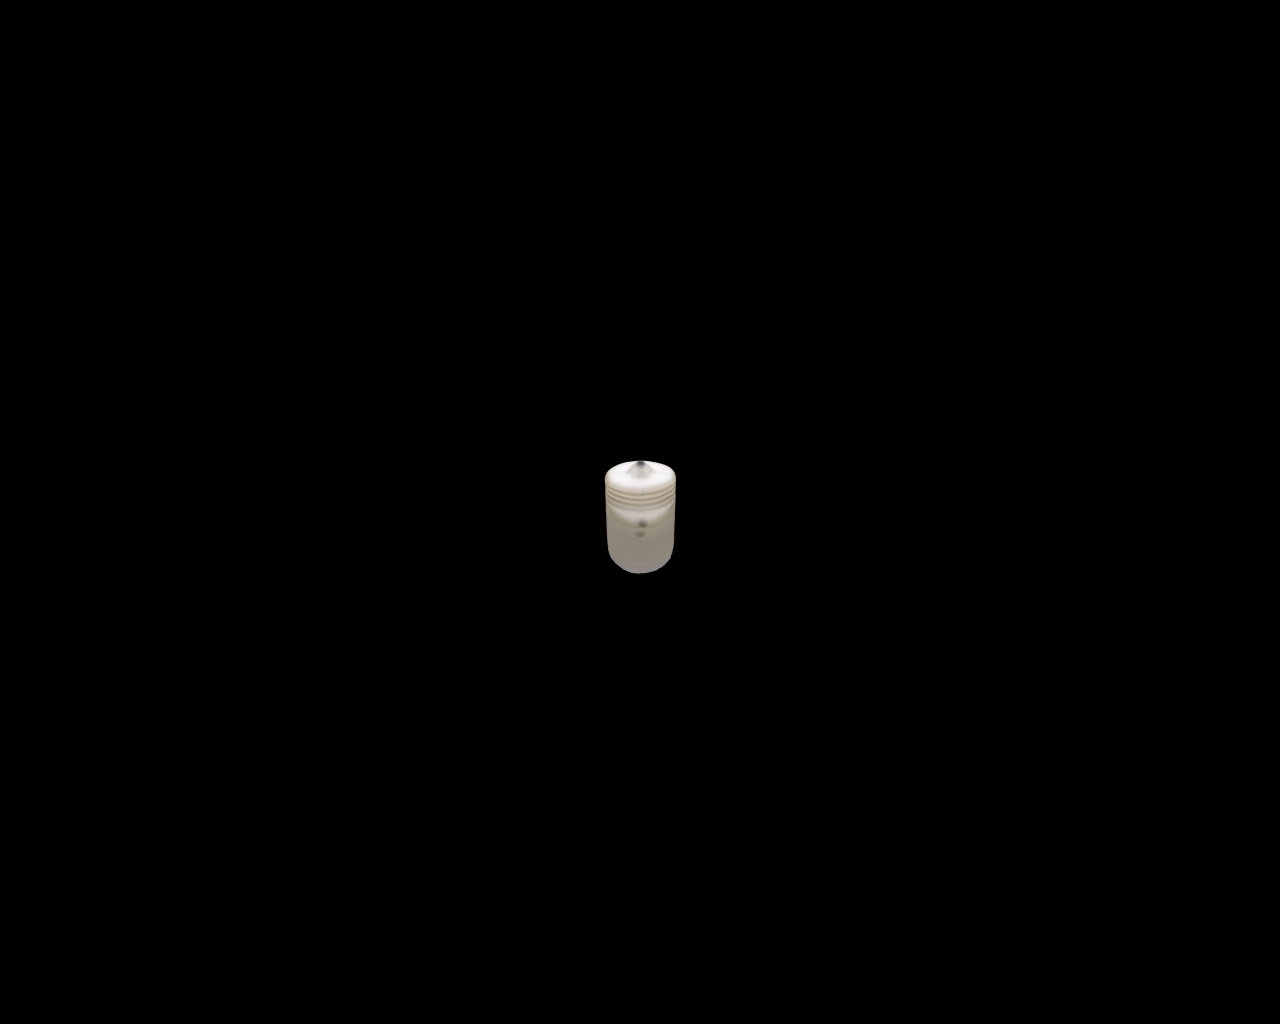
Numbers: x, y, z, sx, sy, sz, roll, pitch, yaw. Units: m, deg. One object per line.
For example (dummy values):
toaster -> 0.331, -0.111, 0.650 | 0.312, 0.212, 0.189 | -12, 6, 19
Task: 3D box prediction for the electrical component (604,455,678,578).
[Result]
electrical component -> 0.001, -0.003, 0.650 | 0.043, 0.043, 0.080 | 0, -43, 0
